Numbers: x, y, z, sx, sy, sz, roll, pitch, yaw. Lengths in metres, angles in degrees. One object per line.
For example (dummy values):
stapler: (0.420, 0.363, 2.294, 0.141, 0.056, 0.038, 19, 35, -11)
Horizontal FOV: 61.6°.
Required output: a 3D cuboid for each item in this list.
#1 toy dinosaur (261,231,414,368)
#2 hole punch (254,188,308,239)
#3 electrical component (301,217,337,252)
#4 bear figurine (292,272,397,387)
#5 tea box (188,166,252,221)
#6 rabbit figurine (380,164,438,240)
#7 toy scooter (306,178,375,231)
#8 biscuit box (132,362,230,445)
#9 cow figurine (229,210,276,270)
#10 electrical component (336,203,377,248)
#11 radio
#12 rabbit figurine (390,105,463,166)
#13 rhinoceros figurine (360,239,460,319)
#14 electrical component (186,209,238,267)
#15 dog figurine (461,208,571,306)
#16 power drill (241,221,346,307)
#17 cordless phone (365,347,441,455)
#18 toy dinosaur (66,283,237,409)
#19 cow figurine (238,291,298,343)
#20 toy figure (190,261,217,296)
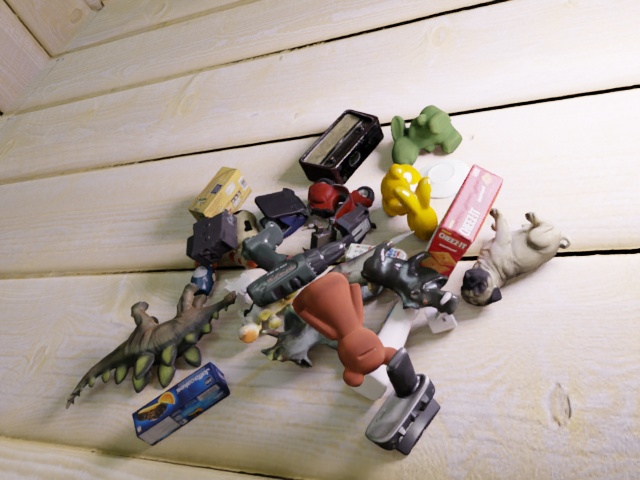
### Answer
toy dinosaur: (0.038, 0.125, 1.126, 0.192, 0.131, 0.405, 14, 53, 35)
hole punch: (-0.099, -0.063, 1.387, 0.116, 0.092, 0.142, -17, 37, -19)
electrical component: (-0.002, -0.003, 1.269, 0.078, 0.102, 0.045, -26, 41, -32)
bear figurine: (0.045, 0.156, 0.959, 0.120, 0.132, 0.196, -31, 81, -12)
tea box: (-0.276, -0.111, 1.499, 0.068, 0.098, 0.169, 15, 58, 35)
rabbit figurine: (0.216, -0.085, 1.205, 0.122, 0.162, 0.173, -20, 64, -2)
toy scooter: (0.037, -0.083, 1.333, 0.184, 0.075, 0.135, 11, 59, 28)
biscuit box: (-0.292, 0.344, 1.133, 0.203, 0.059, 0.063, -33, 44, -4)
cow figurine: (-0.186, -0.001, 1.370, 0.127, 0.085, 0.195, -28, 43, 12)
electrical component: (0.072, -0.021, 1.260, 0.119, 0.074, 0.048, -44, 47, -10)
radio: (0.064, -0.250, 1.463, 0.131, 0.073, 0.229, 23, 65, 40)
rabbit figurine: (0.240, -0.259, 1.354, 0.170, 0.121, 0.159, -43, 50, 8)
rhinoceros figurine: (0.172, 0.077, 1.010, 0.190, 0.073, 0.112, 25, 50, 13)
electrical component: (-0.271, -0.001, 1.335, 0.134, 0.058, 0.115, -27, 44, 19)
dog figurine: (0.376, 0.052, 1.038, 0.173, 0.121, 0.190, 8, 70, 36)
power drill: (-0.076, 0.040, 1.204, 0.232, 0.085, 0.208, -36, 45, -8)
cordless phone: (0.126, 0.267, 0.900, 0.089, 0.184, 0.146, 28, 68, 36)
toy dinosaur: (-0.390, 0.241, 1.247, 0.471, 0.105, 0.199, -27, 48, 9)
cow figurine: (-0.127, 0.153, 1.211, 0.167, 0.068, 0.098, -39, 40, -13)
toy figure: (-0.293, 0.076, 1.374, 0.064, 0.057, 0.154, 12, 46, -13)
